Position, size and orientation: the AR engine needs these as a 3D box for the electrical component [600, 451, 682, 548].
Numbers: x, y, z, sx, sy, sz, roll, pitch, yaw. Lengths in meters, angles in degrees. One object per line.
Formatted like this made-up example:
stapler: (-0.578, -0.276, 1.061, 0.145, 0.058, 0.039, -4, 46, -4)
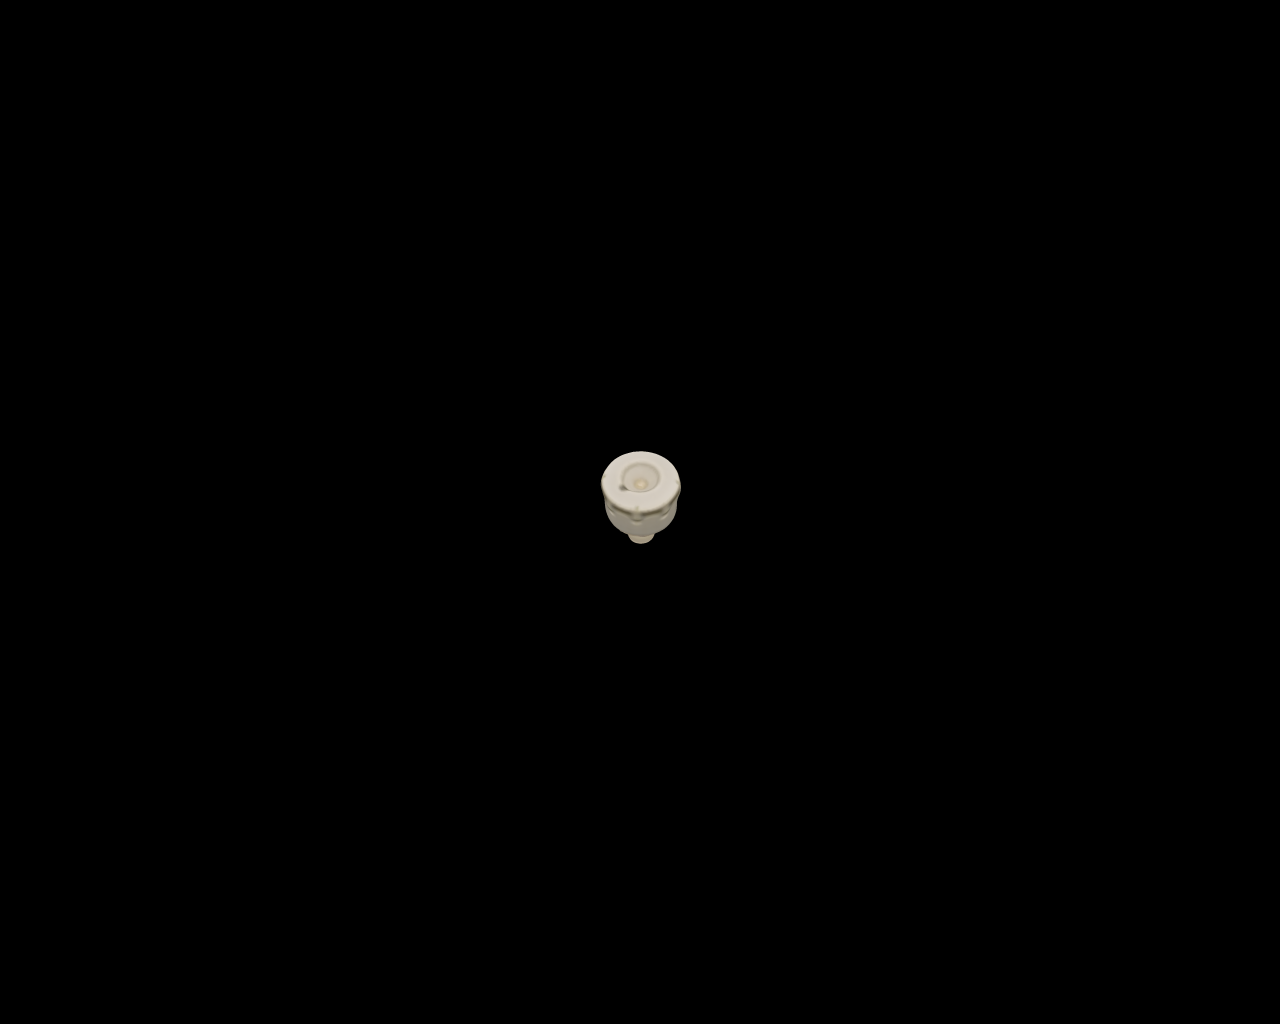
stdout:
electrical component: (0.001, -0.003, 0.650, 0.048, 0.048, 0.062, 0, -37, 0)
